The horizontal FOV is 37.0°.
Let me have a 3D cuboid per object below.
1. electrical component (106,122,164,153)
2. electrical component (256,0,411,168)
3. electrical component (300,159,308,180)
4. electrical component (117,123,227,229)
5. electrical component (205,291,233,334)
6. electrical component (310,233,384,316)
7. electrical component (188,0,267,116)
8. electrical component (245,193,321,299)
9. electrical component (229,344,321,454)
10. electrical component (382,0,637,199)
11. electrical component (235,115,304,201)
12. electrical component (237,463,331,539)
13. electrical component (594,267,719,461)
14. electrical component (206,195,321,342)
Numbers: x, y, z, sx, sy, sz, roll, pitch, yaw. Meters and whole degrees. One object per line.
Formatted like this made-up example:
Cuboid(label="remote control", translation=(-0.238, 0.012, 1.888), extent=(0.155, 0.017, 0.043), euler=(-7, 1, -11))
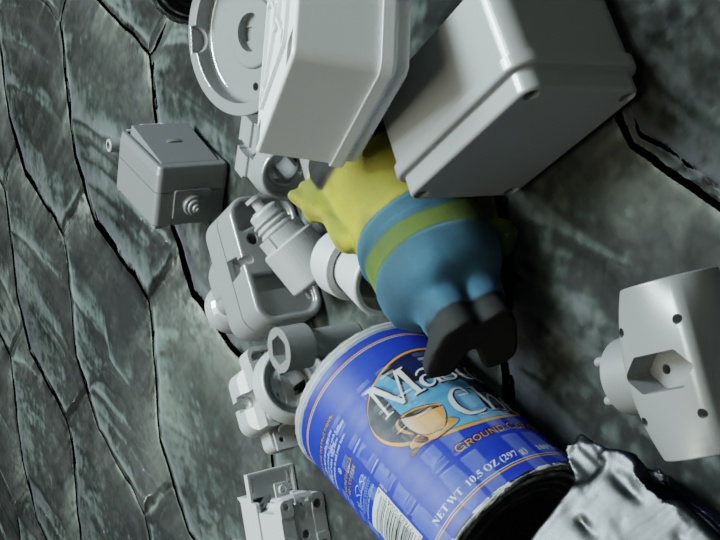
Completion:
Cuboid(label="electrical component", translation=(-0.187, -0.108, 0.923), extent=(0.035, 0.061, 0.035), euler=(17, 111, 54))
Cuboid(label="electrical component", translation=(-0.015, -0.123, 0.540), extent=(0.108, 0.056, 0.108), euler=(127, 148, -66))
Cuboid(label="electrical component", translation=(-0.015, -0.063, 0.689), extent=(0.043, 0.043, 0.062), euler=(-26, 77, 56))
Cuboid(label="electrical component", translation=(-0.151, -0.077, 0.875), extent=(0.096, 0.062, 0.061), euler=(41, 129, 45))
Cuboid(label="electrical component", translation=(-0.092, 0.024, 0.830), extent=(0.046, 0.040, 0.040), euler=(-29, 72, 48))
Cuboid(label="electrical component", translation=(0.000, 0.000, 0.679), extent=(0.055, 0.045, 0.045), euler=(25, 118, 52))
Cuboid(label="electrical component", translation=(-0.057, -0.156, 0.711), extent=(0.108, 0.060, 0.108), euler=(8, 101, 44))
Cuboid(label="electrical component", translation=(-0.049, -0.019, 0.732), extent=(0.078, 0.040, 0.040), euler=(51, 144, -3))
Cuboid(label="electrical component", translation=(-0.056, 0.088, 0.773), extent=(0.057, 0.058, 0.078), euler=(-39, 64, 56))
Cuboid(label="electrical component", translation=(0.069, -0.084, 0.526), extent=(0.113, 0.078, 0.057), euler=(-41, 60, 52))
Cuboid(label="electrical component", translation=(-0.059, -0.079, 0.751), extent=(0.055, 0.048, 0.066), euler=(50, 136, 50))
Cuboid(label="electrical component", translation=(-0.056, 0.189, 0.808), extent=(0.064, 0.042, 0.081), euler=(-14, 86, 53))
Cuboid(label="electrical component", translation=(0.136, 0.045, 0.484), extent=(0.079, 0.043, 0.077), euler=(-24, 77, 56))
Cuboid(label="electrical component", translation=(-0.073, 0.000, 0.781), extent=(0.059, 0.054, 0.095), euler=(-36, 67, 54))
